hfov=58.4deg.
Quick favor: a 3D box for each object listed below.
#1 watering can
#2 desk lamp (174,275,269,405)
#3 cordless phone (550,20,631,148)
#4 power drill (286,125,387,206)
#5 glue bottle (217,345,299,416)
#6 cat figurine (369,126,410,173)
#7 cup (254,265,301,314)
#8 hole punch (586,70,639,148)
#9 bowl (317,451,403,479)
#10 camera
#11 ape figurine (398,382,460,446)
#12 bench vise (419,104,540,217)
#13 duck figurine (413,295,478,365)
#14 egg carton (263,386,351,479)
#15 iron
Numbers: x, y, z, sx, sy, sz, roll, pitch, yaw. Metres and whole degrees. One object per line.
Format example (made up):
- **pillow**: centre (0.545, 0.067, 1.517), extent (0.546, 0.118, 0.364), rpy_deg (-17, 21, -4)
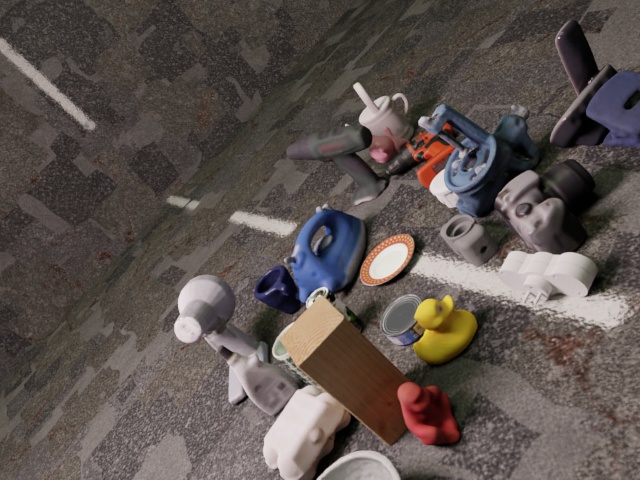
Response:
- **watering can**: centre (0.144, -0.321, 1.481), extent (0.173, 0.194, 0.100), rpy_deg (-47, 25, -5)
- **desk lamp**: centre (-0.209, 0.194, 1.190), extent (0.118, 0.214, 0.203), rpy_deg (-39, 25, 12)
- **cordless phone**: centre (0.426, -0.261, 0.970), extent (0.148, 0.185, 0.094), rpy_deg (-50, 26, -13)
- **power drill**: centre (0.054, -0.183, 1.386), extent (0.229, 0.209, 0.076), rpy_deg (-19, 35, 42)
- **glue bottle**: centre (-0.119, 0.241, 1.027), extent (0.078, 0.173, 0.037), rpy_deg (-45, 25, -1)
- **cat figurine**: centre (0.163, -0.227, 1.398), extent (0.067, 0.118, 0.128), rpy_deg (-23, 32, 39)
- **cup**: centre (-0.076, 0.118, 1.249), extent (0.092, 0.095, 0.117), rpy_deg (-52, 26, -16)
- **hole punch**: centre (0.494, -0.208, 0.896), extent (0.109, 0.091, 0.100), rpy_deg (-47, 25, -7)
- **bowl**: centre (0.053, 0.354, 0.707), extent (0.167, 0.075, 0.167), rpy_deg (-34, 26, 20)
- **camera**: centre (0.350, -0.061, 0.874), extent (0.137, 0.101, 0.143), rpy_deg (-40, 25, 9)
- **ape figurine**: centre (0.137, 0.224, 0.762), extent (0.076, 0.092, 0.078), rpy_deg (-10, 42, 51)
- **bench vise**: centre (0.276, -0.178, 1.027), extent (0.208, 0.220, 0.121), rpy_deg (-54, 27, -21)
- **duck figurine**: centre (0.175, 0.129, 0.861), extent (0.104, 0.086, 0.077), rpy_deg (-43, 25, 2)
- **egg carton**: centre (-0.021, 0.305, 0.904), extent (0.150, 0.069, 0.107), rpy_deg (-54, 26, -20)
- **iron**: centre (0.011, 0.004, 1.238), extent (0.118, 0.142, 0.258), rpy_deg (-20, 34, 41)
